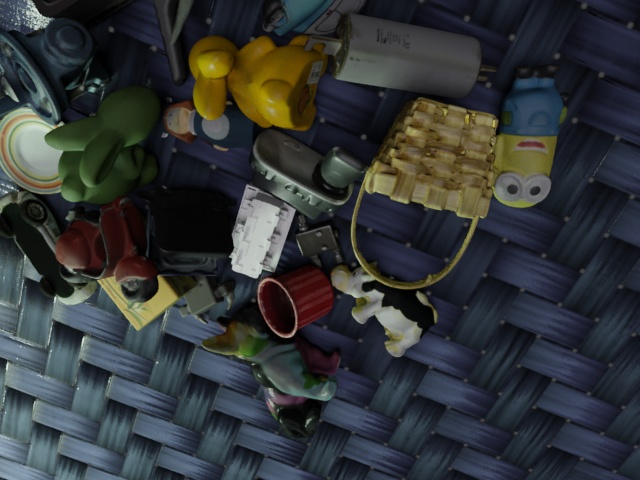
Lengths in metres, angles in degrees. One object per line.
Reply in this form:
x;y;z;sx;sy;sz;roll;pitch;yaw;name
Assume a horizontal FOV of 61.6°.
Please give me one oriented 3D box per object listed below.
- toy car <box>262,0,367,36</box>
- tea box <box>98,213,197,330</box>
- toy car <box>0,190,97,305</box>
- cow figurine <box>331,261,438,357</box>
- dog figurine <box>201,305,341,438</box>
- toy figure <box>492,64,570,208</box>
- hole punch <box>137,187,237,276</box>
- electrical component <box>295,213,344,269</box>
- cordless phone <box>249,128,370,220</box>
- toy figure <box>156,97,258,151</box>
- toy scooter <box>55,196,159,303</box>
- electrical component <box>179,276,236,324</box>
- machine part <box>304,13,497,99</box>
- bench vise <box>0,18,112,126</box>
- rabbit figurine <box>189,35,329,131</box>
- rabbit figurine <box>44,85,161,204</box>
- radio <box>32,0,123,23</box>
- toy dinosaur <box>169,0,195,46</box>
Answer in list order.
0.005;-0.302;0.640;0.103;0.109;0.161;29;124;-28;toy car
-0.283;0.038;0.817;0.098;0.068;0.169;-39;91;20;tea box
-0.434;0.014;0.851;0.074;0.056;0.201;-21;107;21;toy car
0.097;0.087;0.808;0.098;0.068;0.167;-40;103;21;cow figurine
-0.084;0.204;0.864;0.219;0.108;0.191;24;116;1;dog figurine
0.269;-0.130;0.691;0.082;0.089;0.180;11;107;35;toy figure
-0.191;-0.008;0.773;0.142;0.116;0.092;2;148;-24;hole punch
-0.002;-0.002;0.808;0.063;0.021;0.093;-17;109;13;electrical component
-0.016;-0.097;0.679;0.146;0.184;0.088;30;81;-7;cordless phone
-0.163;-0.163;0.743;0.155;0.057;0.064;8;75;5;toy figure
-0.286;-0.001;0.716;0.184;0.075;0.135;14;113;29;toy scooter
-0.186;0.089;0.860;0.102;0.045;0.078;-35;77;16;electrical component
0.102;-0.220;0.648;0.243;0.079;0.079;5;115;-16;machine part
-0.371;-0.183;0.655;0.224;0.240;0.128;6;131;50;bench vise
-0.097;-0.202;0.680;0.173;0.162;0.121;27;127;14;rabbit figurine
-0.281;-0.135;0.706;0.121;0.159;0.170;44;124;-2;rabbit figurine
-0.317;-0.386;0.636;0.131;0.073;0.229;-24;96;17;radio
-0.091;-0.421;0.584;0.405;0.131;0.192;-35;75;24;toy dinosaur
